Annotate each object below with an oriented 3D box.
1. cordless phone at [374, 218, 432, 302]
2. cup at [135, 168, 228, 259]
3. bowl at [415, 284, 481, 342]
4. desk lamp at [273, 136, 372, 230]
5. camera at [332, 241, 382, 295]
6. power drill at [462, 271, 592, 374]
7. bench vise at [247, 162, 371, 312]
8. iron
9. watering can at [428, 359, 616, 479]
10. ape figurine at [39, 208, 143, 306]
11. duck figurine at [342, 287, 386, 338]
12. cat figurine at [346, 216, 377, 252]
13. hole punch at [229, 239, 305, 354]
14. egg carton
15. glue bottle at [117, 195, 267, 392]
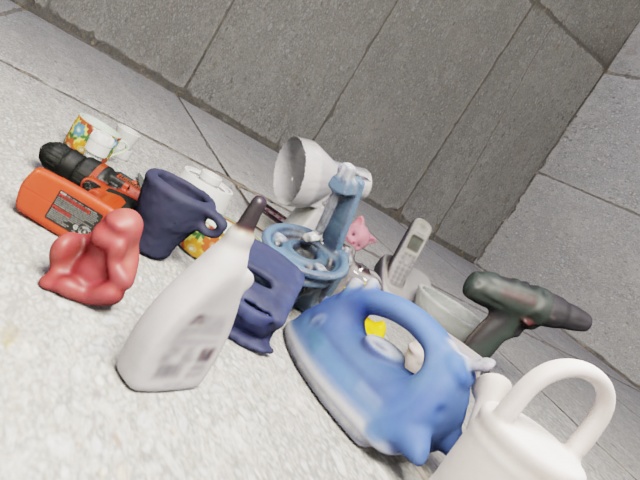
[{"bbox_3d":[0.202,0.055,1.214,0.148,0.185,0.094,26,12,-32],"label":"cordless phone"},{"bbox_3d":[-0.174,-0.018,0.688,0.117,0.095,0.092,34,10,10],"label":"cup"},{"bbox_3d":[0.252,0.164,1.157,0.167,0.074,0.167,31,10,-6],"label":"bowl"},{"bbox_3d":[-0.010,-0.061,1.045,0.204,0.213,0.117,25,12,-36],"label":"desk lamp"},{"bbox_3d":[0.033,0.051,0.964,0.143,0.101,0.137,32,10,-3],"label":"camera"},{"bbox_3d":[0.335,0.165,1.019,0.230,0.208,0.075,31,10,-5],"label":"power drill"},{"bbox_3d":[-0.003,-0.004,0.778,0.121,0.219,0.208,33,10,6],"label":"bench vise"},{"bbox_3d":[0.064,0.117,0.624,0.119,0.141,0.257,21,15,-48],"label":"iron"},{"bbox_3d":[0.169,0.180,0.493,0.101,0.194,0.172,25,12,-35],"label":"watering can"},{"bbox_3d":[-0.190,0.011,0.508,0.077,0.092,0.076,36,11,22],"label":"ape figurine"},{"bbox_3d":[0.061,0.105,0.832,0.105,0.086,0.077,27,11,-26],"label":"duck figurine"},{"bbox_3d":[0.056,-0.010,1.276,0.127,0.117,0.067,35,10,14],"label":"cat figurine"},{"bbox_3d":[-0.077,0.056,0.637,0.109,0.091,0.101,31,10,-5],"label":"hole punch"},{"bbox_3d":[0.187,0.188,0.865,0.107,0.069,0.151,36,11,21],"label":"egg carton"},{"bbox_3d":[-0.087,0.040,0.448,0.037,0.173,0.078,39,12,34],"label":"glue bottle"}]
